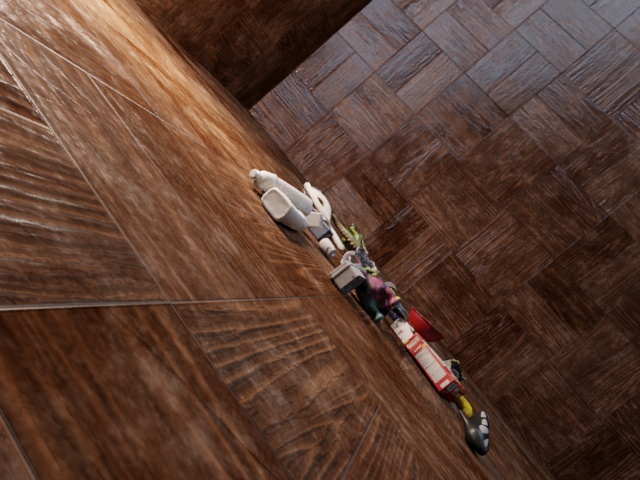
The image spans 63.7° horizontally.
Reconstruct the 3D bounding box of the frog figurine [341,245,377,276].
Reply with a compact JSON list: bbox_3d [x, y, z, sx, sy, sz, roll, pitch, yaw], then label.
[{"bbox_3d":[0.133,0.115,1.914,0.138,0.124,0.156,42,-33,12],"label":"frog figurine"}]

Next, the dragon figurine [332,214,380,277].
[{"bbox_3d":[0.178,0.057,2.477,0.403,0.121,0.248,44,16,-45],"label":"dragon figurine"}]

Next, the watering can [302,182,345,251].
[{"bbox_3d":[0.007,-0.119,2.355,0.343,0.104,0.227,62,0,-21],"label":"watering can"}]
